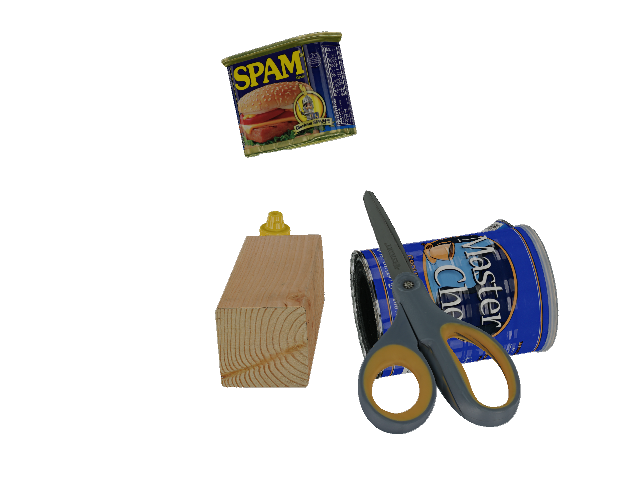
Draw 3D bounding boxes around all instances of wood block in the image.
[{"bbox_3d":[-0.049,0.070,1.145,0.091,0.090,0.206,-1,21,5],"label":"wood block"}]

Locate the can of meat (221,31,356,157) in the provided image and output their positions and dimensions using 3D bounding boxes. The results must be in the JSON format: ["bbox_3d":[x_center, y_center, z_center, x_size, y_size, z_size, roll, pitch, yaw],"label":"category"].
[{"bbox_3d":[-0.025,-0.119,0.882,0.102,0.084,0.057,-10,3,32],"label":"can of meat"}]

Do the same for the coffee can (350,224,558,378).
[{"bbox_3d":[0.102,0.048,0.842,0.140,0.103,0.103,-9,1,-7],"label":"coffee can"}]

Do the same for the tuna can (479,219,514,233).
[{"bbox_3d":[0.222,0.019,1.271,0.033,0.086,0.086,-34,8,-13],"label":"tuna can"}]

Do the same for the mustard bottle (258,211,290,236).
[{"bbox_3d":[-0.064,0.052,1.452,0.096,0.192,0.058,-5,24,-17],"label":"mustard bottle"}]

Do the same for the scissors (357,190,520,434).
[{"bbox_3d":[0.039,0.042,0.629,0.096,0.016,0.202,-22,45,-18],"label":"scissors"}]
